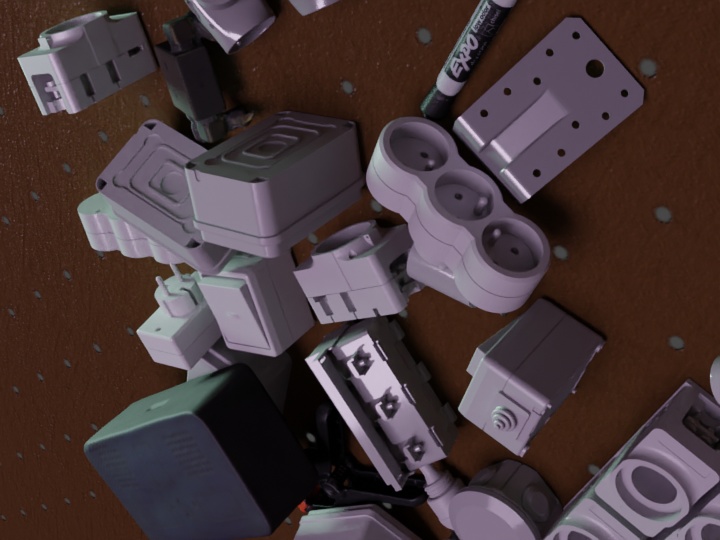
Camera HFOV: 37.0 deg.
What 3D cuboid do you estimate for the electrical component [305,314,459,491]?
[{"bbox_3d":[0.021,0.099,0.844,0.063,0.078,0.121,-27,101,27],"label":"electrical component"}]

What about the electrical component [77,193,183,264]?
[{"bbox_3d":[-0.193,-0.054,0.932,0.138,0.052,0.073,10,126,38],"label":"electrical component"}]

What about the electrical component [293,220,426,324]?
[{"bbox_3d":[0.000,0.000,0.798,0.089,0.050,0.055,-11,112,47],"label":"electrical component"}]

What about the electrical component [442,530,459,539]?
[{"bbox_3d":[0.087,0.239,0.902,0.045,0.055,0.045,24,134,28],"label":"electrical component"}]

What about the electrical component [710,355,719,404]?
[{"bbox_3d":[0.241,0.064,0.634,0.065,0.044,0.044,-15,109,53],"label":"electrical component"}]

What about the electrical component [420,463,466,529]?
[{"bbox_3d":[0.069,0.182,0.890,0.061,0.035,0.035,54,140,-2],"label":"electrical component"}]

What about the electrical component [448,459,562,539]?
[{"bbox_3d":[0.114,0.193,0.843,0.080,0.051,0.080,24,134,28],"label":"electrical component"}]

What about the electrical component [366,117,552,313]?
[{"bbox_3d":[0.056,-0.027,0.691,0.138,0.052,0.073,49,149,17],"label":"electrical component"}]

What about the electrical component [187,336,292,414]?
[{"bbox_3d":[-0.114,0.110,0.984,0.078,0.057,0.113,33,138,19],"label":"electrical component"}]

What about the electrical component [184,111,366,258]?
[{"bbox_3d":[-0.057,-0.062,0.754,0.078,0.113,0.057,15,126,35],"label":"electrical component"}]

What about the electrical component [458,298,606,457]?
[{"bbox_3d":[0.108,0.072,0.718,0.061,0.096,0.061,35,138,17],"label":"electrical component"}]

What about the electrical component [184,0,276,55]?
[{"bbox_3d":[-0.097,-0.192,0.725,0.077,0.043,0.079,52,177,-3],"label":"electrical component"}]

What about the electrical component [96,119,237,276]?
[{"bbox_3d":[-0.141,-0.056,0.854,0.113,0.078,0.057,32,166,20],"label":"electrical component"}]

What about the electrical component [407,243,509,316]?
[{"bbox_3d":[0.077,0.002,0.734,0.081,0.043,0.043,27,135,25],"label":"electrical component"}]

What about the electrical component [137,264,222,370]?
[{"bbox_3d":[-0.152,0.029,0.927,0.047,0.083,0.075,8,135,38],"label":"electrical component"}]

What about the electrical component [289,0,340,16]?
[{"bbox_3d":[-0.046,-0.202,0.686,0.079,0.044,0.077,-8,114,46],"label":"electrical component"}]

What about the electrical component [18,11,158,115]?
[{"bbox_3d":[-0.211,-0.164,0.833,0.050,0.089,0.055,5,123,41],"label":"electrical component"}]

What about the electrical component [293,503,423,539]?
[{"bbox_3d":[0.007,0.265,0.971,0.109,0.056,0.109,41,144,-22],"label":"electrical component"}]

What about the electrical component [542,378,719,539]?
[{"bbox_3d":[0.208,0.173,0.734,0.105,0.060,0.186,39,139,12],"label":"electrical component"}]

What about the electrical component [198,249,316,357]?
[{"bbox_3d":[-0.085,0.030,0.892,0.062,0.061,0.096,6,124,40],"label":"electrical component"}]
